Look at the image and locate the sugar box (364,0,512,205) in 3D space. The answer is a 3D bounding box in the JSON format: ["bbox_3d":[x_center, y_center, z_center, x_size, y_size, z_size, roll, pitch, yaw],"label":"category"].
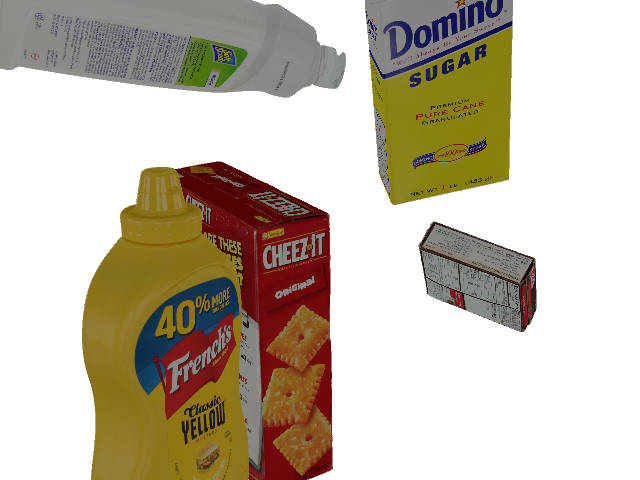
[{"bbox_3d":[0.083,-0.111,0.737,0.093,0.176,0.048,-13,45,-5],"label":"sugar box"}]

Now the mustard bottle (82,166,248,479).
[{"bbox_3d":[-0.080,0.057,0.556,0.058,0.192,0.096,11,19,36],"label":"mustard bottle"}]

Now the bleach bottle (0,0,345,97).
[{"bbox_3d":[-0.107,-0.147,0.785,0.250,0.068,0.103,11,-27,-14],"label":"bleach bottle"}]

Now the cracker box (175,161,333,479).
[{"bbox_3d":[-0.060,0.062,0.829,0.072,0.214,0.164,-14,25,-32],"label":"cracker box"}]

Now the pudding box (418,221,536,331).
[{"bbox_3d":[0.157,0.036,1.057,0.114,0.039,0.090,20,-30,24],"label":"pudding box"}]
